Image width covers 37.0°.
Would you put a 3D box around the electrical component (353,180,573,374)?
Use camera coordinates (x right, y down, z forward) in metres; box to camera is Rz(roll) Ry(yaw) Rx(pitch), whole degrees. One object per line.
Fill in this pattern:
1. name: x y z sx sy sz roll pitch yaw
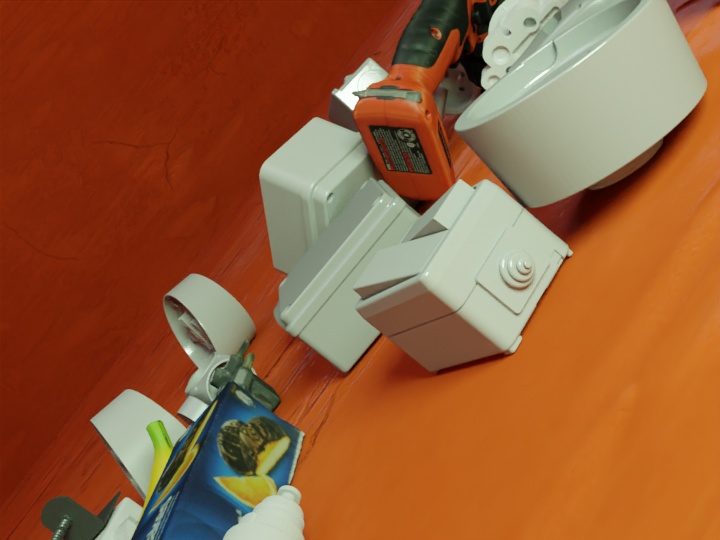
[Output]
1. electrical component: 0.046 0.001 0.500 0.061 0.061 0.096 -56 11 -23

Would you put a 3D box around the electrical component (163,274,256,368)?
1. electrical component: -0.153 0.054 1.069 0.064 0.099 0.099 -49 9 -24

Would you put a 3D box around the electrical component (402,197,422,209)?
1. electrical component: 0.030 -0.064 0.840 0.062 0.043 0.043 -46 12 34

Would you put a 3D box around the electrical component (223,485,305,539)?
1. electrical component: -0.044 0.131 0.497 0.040 0.040 0.078 -44 12 35

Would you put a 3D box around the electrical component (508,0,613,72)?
1. electrical component: 0.129 -0.126 0.634 0.077 0.043 0.079 -46 12 25

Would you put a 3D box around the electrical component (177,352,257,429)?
1. electrical component: -0.125 0.112 0.887 0.079 0.044 0.077 -56 11 -20

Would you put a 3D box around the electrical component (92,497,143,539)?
1. electrical component: -0.153 0.189 0.735 0.077 0.047 0.065 -45 12 29

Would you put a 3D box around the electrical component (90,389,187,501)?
1. electrical component: -0.160 0.140 0.808 0.064 0.099 0.099 -49 9 -24

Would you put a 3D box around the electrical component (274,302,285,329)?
1. electrical component: -0.044 0.025 0.860 0.046 0.040 0.040 -51 9 36

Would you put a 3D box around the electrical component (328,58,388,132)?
1. electrical component: 0.021 -0.135 0.960 0.048 0.100 0.099 -48 -1 -7

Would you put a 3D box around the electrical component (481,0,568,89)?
1. electrical component: 0.120 -0.162 0.759 0.078 0.058 0.057 -47 14 27

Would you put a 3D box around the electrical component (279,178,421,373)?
1. electrical component: 0.000 0.000 0.710 0.108 0.056 0.108 -50 11 5

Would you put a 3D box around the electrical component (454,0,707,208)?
1. electrical component: 0.104 -0.072 0.488 0.108 0.060 0.108 -36 11 8

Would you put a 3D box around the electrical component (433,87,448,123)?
1. electrical component: 0.040 -0.117 0.864 0.076 0.047 0.065 -48 -32 -79

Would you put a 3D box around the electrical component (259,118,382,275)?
1. electrical component: -0.025 -0.046 0.805 0.078 0.057 0.113 -47 -31 -33

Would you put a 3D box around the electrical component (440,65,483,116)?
1. electrical component: 0.112 -0.199 0.924 0.138 0.052 0.073 -43 13 36
